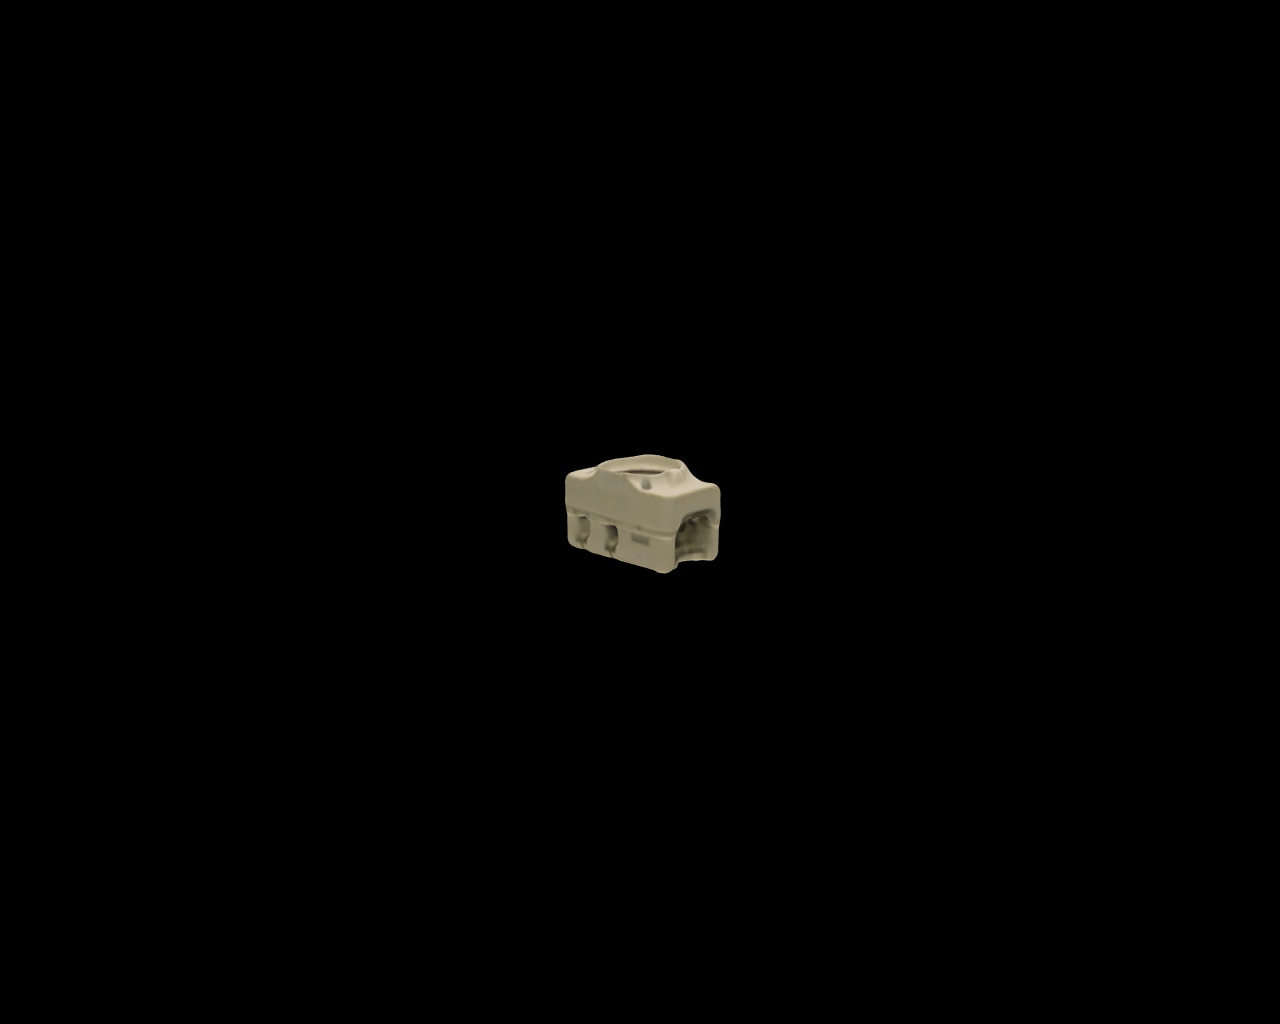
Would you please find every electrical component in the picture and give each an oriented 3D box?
[{"bbox_3d":[0.001,-0.003,0.650,0.050,0.055,0.089,-14,20,-42],"label":"electrical component"}]
